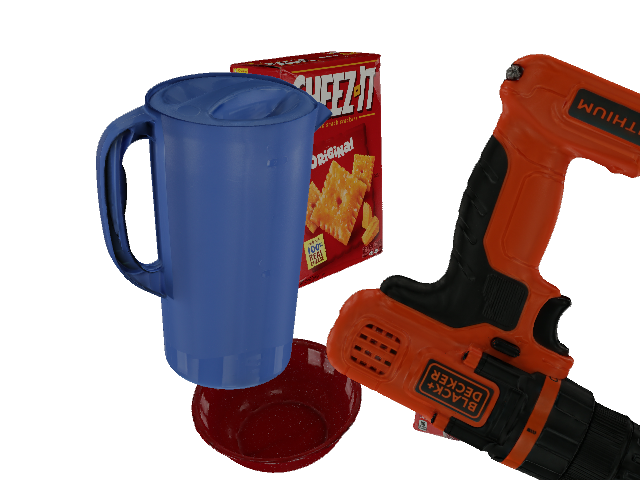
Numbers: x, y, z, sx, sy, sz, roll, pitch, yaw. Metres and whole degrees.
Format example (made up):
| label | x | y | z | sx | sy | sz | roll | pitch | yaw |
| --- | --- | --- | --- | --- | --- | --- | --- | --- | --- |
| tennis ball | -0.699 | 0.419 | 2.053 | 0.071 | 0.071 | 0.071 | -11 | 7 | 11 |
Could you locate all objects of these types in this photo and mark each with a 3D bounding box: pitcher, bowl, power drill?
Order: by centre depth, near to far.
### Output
| label | x | y | z | sx | sy | sz | roll | pitch | yaw |
| --- | --- | --- | --- | --- | --- | --- | --- | --- | --- |
| power drill | 0.117 | 0.020 | 0.511 | 0.184 | 0.188 | 0.057 | 26 | 7 | 5 |
| pitcher | -0.083 | -0.005 | 0.857 | 0.149 | 0.243 | 0.144 | 11 | 26 | 15 |
| bowl | -0.039 | 0.167 | 1.017 | 0.162 | 0.055 | 0.162 | -5 | 37 | 3 |

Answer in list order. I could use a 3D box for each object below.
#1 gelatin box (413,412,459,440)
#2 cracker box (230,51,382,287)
| label | x | y | z | sx | sy | sz | roll | pitch | yaw |
| --- | --- | --- | --- | --- | --- | --- | --- | --- | --- |
| gelatin box | 0.120 | 0.120 | 0.825 | 0.089 | 0.073 | 0.030 | 13 | 23 | 20 |
| cracker box | -0.007 | -0.073 | 1.055 | 0.072 | 0.214 | 0.163 | 10 | 18 | 36 |
